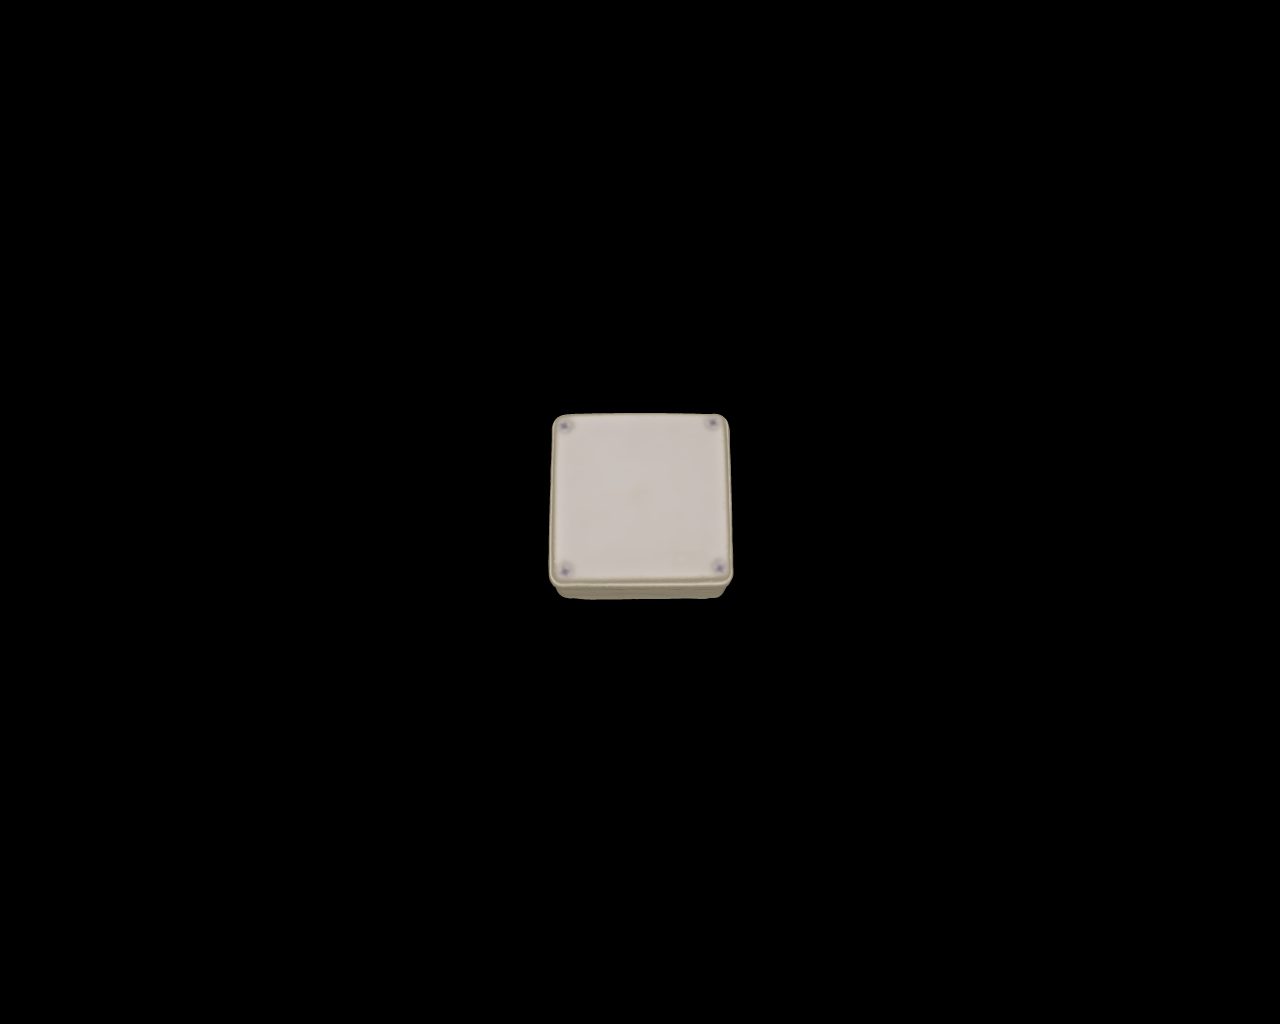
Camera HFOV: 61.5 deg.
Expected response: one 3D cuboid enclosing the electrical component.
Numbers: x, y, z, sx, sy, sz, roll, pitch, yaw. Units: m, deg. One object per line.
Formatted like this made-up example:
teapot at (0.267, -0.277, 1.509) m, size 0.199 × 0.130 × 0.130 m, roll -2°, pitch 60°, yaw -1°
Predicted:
electrical component at (0.001, -0.003, 0.650) m, size 0.109 × 0.109 × 0.056 m, roll 0°, pitch -15°, yaw 0°
